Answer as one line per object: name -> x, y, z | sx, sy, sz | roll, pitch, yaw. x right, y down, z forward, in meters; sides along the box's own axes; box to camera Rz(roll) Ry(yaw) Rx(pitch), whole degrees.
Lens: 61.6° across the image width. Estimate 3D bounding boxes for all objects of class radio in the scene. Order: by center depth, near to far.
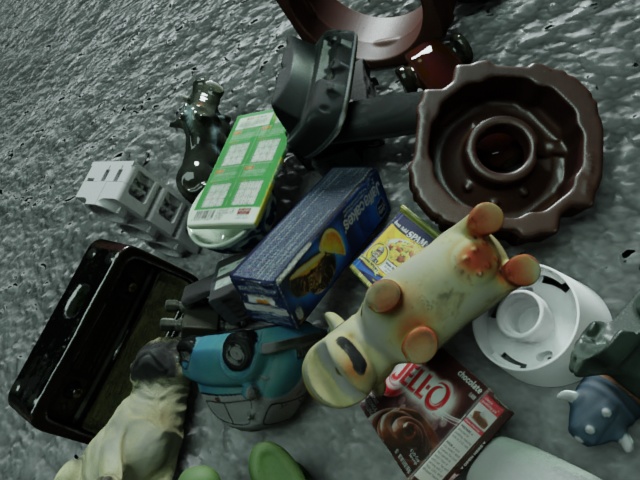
radio -> -0.255, 0.120, 0.648 | 0.073, 0.131, 0.229 | 8, 67, 38

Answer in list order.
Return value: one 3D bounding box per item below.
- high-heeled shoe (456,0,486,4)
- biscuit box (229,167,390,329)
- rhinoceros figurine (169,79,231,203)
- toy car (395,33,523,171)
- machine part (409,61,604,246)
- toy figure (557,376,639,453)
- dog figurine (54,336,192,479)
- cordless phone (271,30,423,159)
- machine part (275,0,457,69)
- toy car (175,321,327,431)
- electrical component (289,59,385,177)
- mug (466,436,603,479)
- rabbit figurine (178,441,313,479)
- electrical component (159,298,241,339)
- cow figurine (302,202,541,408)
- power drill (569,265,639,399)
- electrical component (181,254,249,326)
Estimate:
high-heeled shoe -> 0.232, -0.414, 0.689 | 0.248, 0.086, 0.145 | -51, 52, 1
biscuit box -> -0.001, -0.002, 0.549 | 0.063, 0.059, 0.203 | 5, 39, 37
rhinoceros figurine -> -0.165, -0.137, 0.760 | 0.073, 0.112, 0.190 | -12, 64, 30
toy car -> 0.157, -0.152, 0.593 | 0.089, 0.053, 0.202 | -32, 54, 8
machine part -> 0.167, -0.079, 0.497 | 0.179, 0.056, 0.179 | -2, 78, 8
toy figure -> 0.239, 0.089, 0.392 | 0.154, 0.057, 0.064 | -49, 42, 5
dog figurine -> -0.214, 0.214, 0.602 | 0.172, 0.121, 0.191 | -23, 37, 19
cordless phone -> 0.049, -0.170, 0.597 | 0.184, 0.088, 0.146 | -1, 61, 20
machine part -> 0.053, -0.312, 0.660 | 0.201, 0.201, 0.087 | 4, 62, 36
toy car -> -0.070, 0.138, 0.539 | 0.162, 0.109, 0.103 | -15, 80, 35
electrical component -> 0.019, -0.148, 0.680 | 0.115, 0.058, 0.134 | -16, 56, 28
mug -> 0.151, 0.198, 0.373 | 0.109, 0.080, 0.107 | -56, 32, -2
rabbit figurine -> -0.048, 0.265, 0.460 | 0.170, 0.121, 0.159 | 2, 56, 15
electrical component -> -0.141, 0.092, 0.641 | 0.094, 0.021, 0.063 | 4, 30, -6
cow figurine -> 0.068, 0.061, 0.435 | 0.195, 0.127, 0.085 | -37, 79, -6
power drill -> 0.279, 0.087, 0.319 | 0.207, 0.086, 0.232 | 41, 97, 8
electrical component -> -0.101, 0.057, 0.628 | 0.119, 0.047, 0.075 | -27, 33, 16
